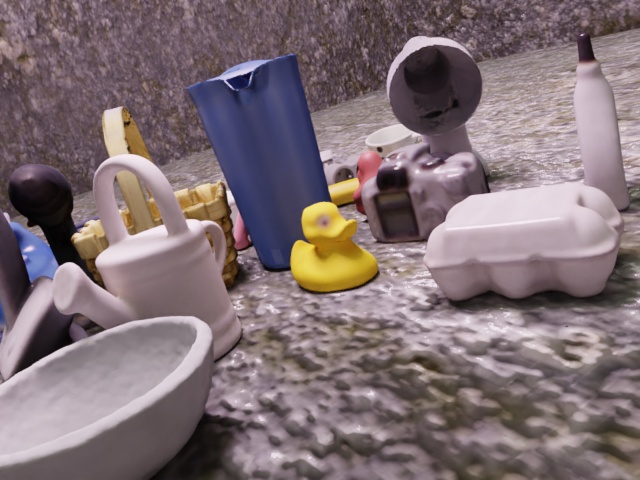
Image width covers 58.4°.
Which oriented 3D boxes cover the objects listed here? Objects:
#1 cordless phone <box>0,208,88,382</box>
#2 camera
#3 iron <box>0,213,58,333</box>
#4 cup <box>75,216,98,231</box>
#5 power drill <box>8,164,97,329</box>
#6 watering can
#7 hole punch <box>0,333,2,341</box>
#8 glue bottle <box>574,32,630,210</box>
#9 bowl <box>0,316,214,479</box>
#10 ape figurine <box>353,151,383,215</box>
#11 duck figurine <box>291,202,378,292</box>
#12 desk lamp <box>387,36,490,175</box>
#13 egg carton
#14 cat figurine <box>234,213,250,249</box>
[{"bbox_3d":[-0.324,0.050,0.608,0.094,0.185,0.147,-27,19,-30],"label":"cordless phone"},{"bbox_3d":[0.136,-0.069,0.678,0.142,0.101,0.137,-4,21,38],"label":"camera"},{"bbox_3d":[-0.466,0.040,0.865,0.119,0.141,0.257,-22,17,-15],"label":"iron"},{"bbox_3d":[-0.350,0.011,0.924,0.091,0.095,0.118,-10,18,23],"label":"cup"},{"bbox_3d":[-0.319,0.002,0.717,0.076,0.209,0.229,-24,18,-20],"label":"power drill"},{"bbox_3d":[-0.151,0.020,0.514,0.100,0.194,0.173,-13,17,15],"label":"watering can"},{"bbox_3d":[-0.450,0.116,0.690,0.100,0.091,0.109,-8,19,30],"label":"hole punch"},{"bbox_3d":[0.274,-0.118,0.567,0.037,0.173,0.078,-9,18,27],"label":"glue bottle"},{"bbox_3d":[-0.142,0.122,0.385,0.167,0.075,0.167,-16,16,5],"label":"bowl"},{"bbox_3d":[0.078,-0.077,0.780,0.078,0.092,0.076,-21,17,-11],"label":"ape figurine"},{"bbox_3d":[0.006,0.002,0.605,0.104,0.086,0.078,0,24,46],"label":"duck figurine"},{"bbox_3d":[0.164,-0.180,0.811,0.117,0.214,0.203,-14,17,10],"label":"desk lamp"},{"bbox_3d":[0.166,0.002,0.472,0.149,0.069,0.107,-7,20,33],"label":"egg carton"},{"bbox_3d":[-0.103,-0.061,0.867,0.067,0.118,0.128,-13,17,14],"label":"cat figurine"}]
